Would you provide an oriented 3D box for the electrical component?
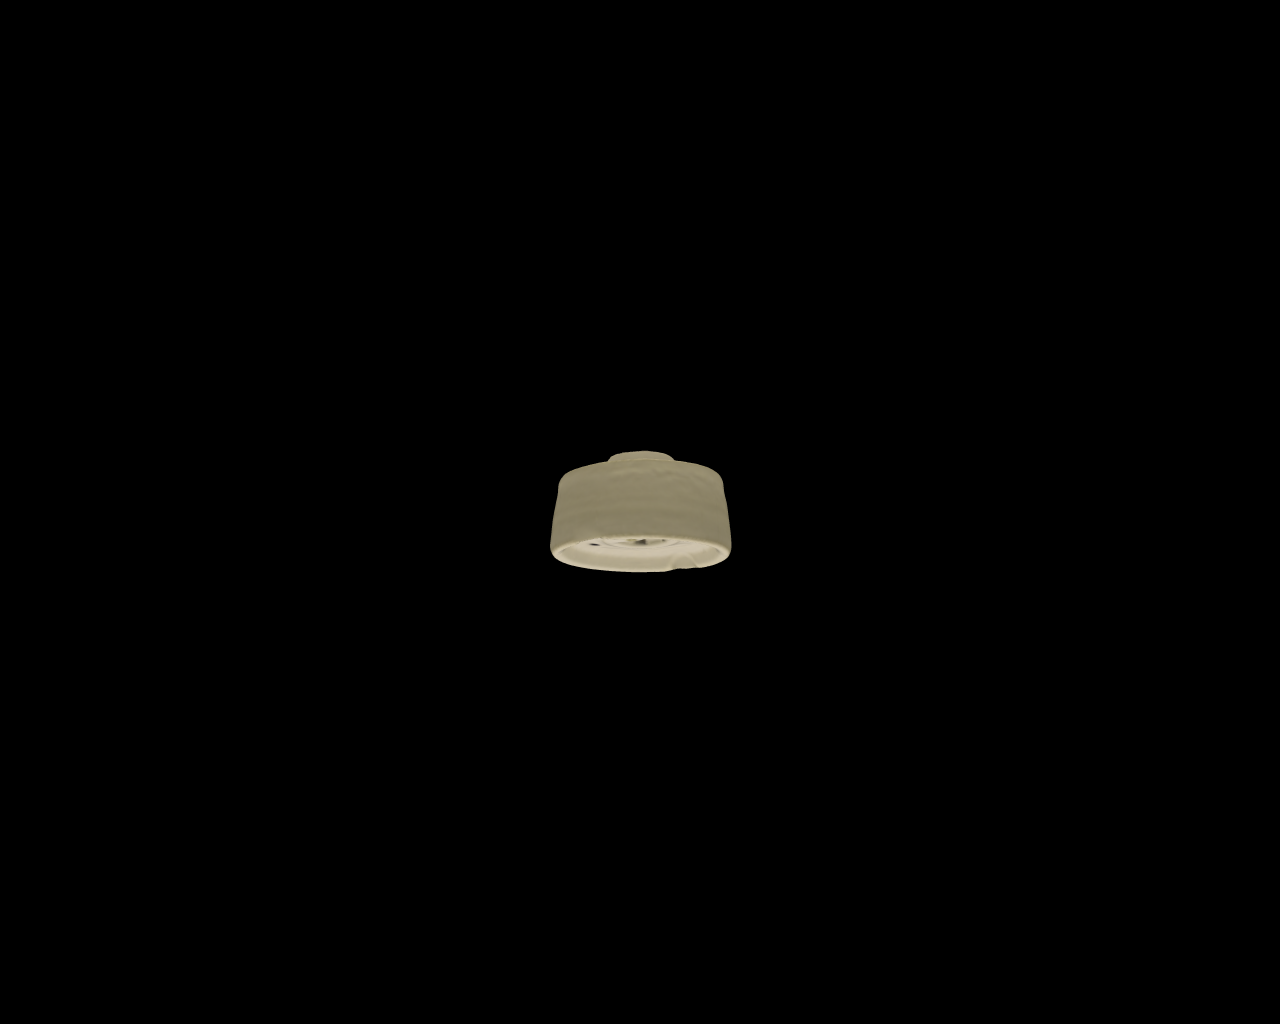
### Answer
[{"bbox_3d":[0.001,-0.003,0.650,0.108,0.060,0.108,0,-14,0],"label":"electrical component"}]
